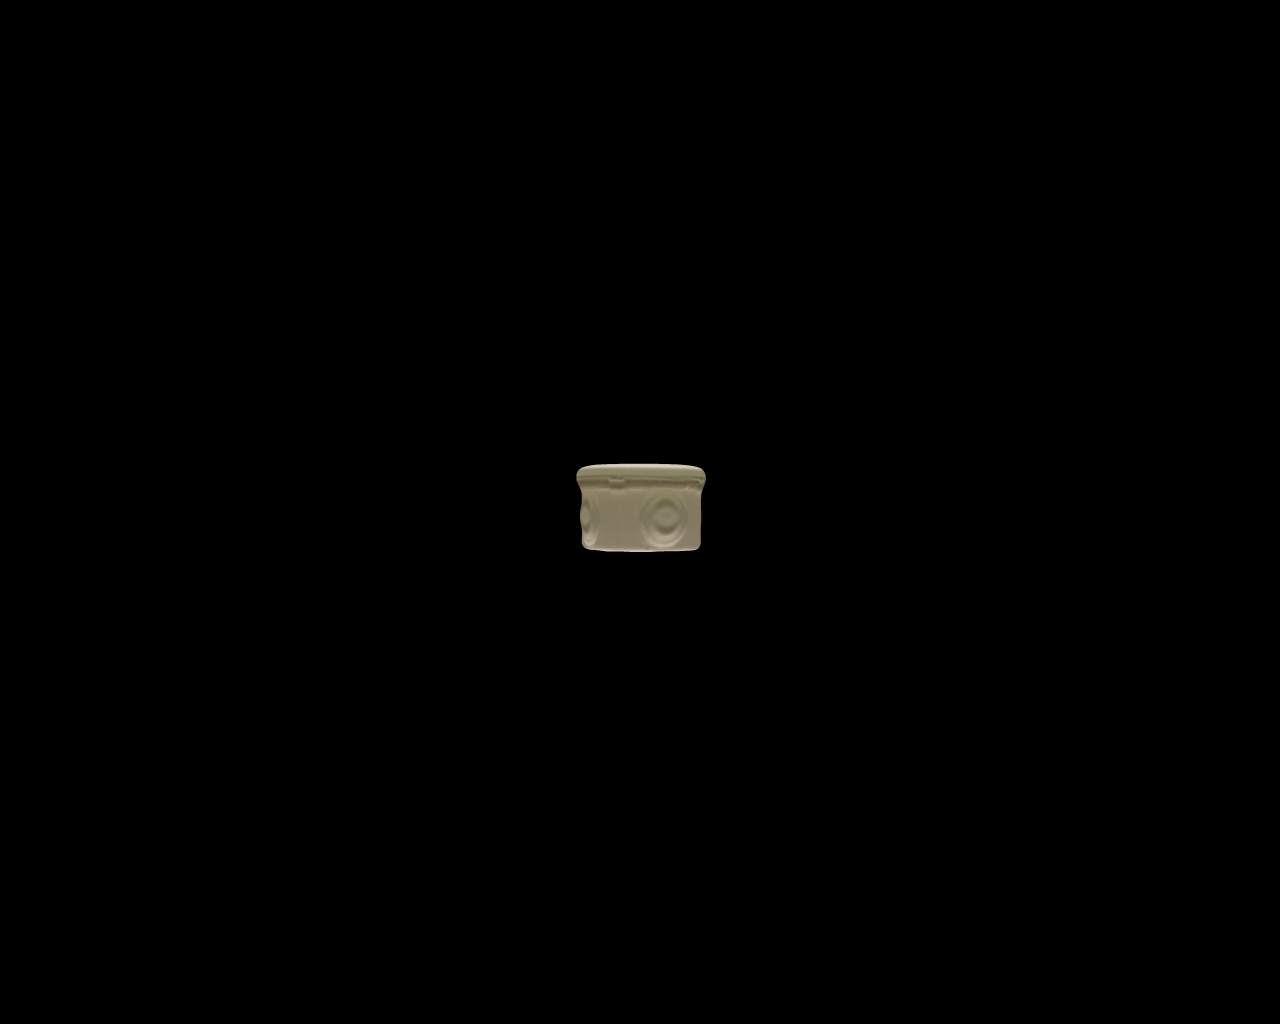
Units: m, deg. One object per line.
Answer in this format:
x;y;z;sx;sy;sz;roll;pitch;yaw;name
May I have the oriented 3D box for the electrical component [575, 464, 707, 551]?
0.001;-0.003;0.650;0.080;0.051;0.080;0;0;0;electrical component
